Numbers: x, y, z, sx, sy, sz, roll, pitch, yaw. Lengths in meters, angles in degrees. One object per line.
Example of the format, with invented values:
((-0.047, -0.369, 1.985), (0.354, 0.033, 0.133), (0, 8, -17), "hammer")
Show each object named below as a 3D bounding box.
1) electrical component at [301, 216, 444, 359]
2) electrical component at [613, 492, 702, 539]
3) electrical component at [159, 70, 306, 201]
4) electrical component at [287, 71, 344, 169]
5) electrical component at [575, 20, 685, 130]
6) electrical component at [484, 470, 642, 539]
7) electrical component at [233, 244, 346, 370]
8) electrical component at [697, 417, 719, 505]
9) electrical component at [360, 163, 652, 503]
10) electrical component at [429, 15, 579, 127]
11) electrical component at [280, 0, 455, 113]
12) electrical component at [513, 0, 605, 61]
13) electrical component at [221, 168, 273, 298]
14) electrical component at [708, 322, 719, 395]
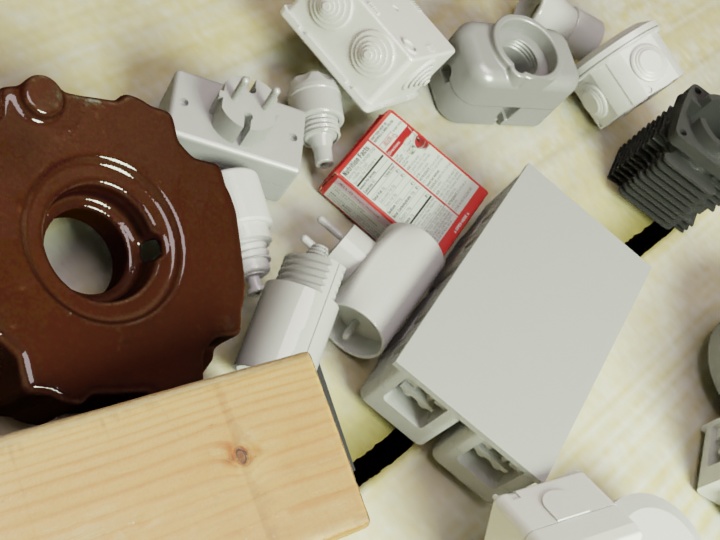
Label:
((0.000, 0.000, 0.641), (0.079, 0.044, 0.077), (41, 53, -3), "electrical component")
((0.160, 0.175, 0.627), (0.080, 0.051, 0.080), (13, 59, -22), "electrical component")
((-0.071, -0.088, 0.631), (0.083, 0.075, 0.047), (16, 58, -20), "electrical component")
((-0.027, -0.094, 0.685), (0.035, 0.035, 0.061), (3, 65, -27), "electrical component")
((0.198, -0.147, 0.808), (0.080, 0.080, 0.051), (-31, 87, -37), "electrical component")
((0.104, 0.167, 0.575), (0.062, 0.096, 0.061), (-9, 33, -28), "electrical component")
((-0.035, 0.023, 0.592), (0.043, 0.043, 0.081), (25, 71, -15), "electrical component")
((0.327, 0.152, 0.695), (0.186, 0.105, 0.060), (30, 54, -11), "electrical component")
((0.091, 0.037, 0.660), (0.105, 0.060, 0.186), (40, 53, -3), "electrical component")
((0.104, -0.141, 0.766), (0.095, 0.059, 0.053), (-2, 65, -29), "electrical component")
((0.008, -0.157, 0.710), (0.099, 0.048, 0.100), (50, 28, 5), "electrical component")
((0.156, -0.190, 0.833), (0.065, 0.044, 0.044), (22, 55, -22), "electrical component")
((-0.070, -0.022, 0.618), (0.040, 0.040, 0.078), (-8, 70, -32), "electrical component")
((0.294, 0.069, 0.752), (0.108, 0.060, 0.108), (13, 58, -22), "electrical component")
